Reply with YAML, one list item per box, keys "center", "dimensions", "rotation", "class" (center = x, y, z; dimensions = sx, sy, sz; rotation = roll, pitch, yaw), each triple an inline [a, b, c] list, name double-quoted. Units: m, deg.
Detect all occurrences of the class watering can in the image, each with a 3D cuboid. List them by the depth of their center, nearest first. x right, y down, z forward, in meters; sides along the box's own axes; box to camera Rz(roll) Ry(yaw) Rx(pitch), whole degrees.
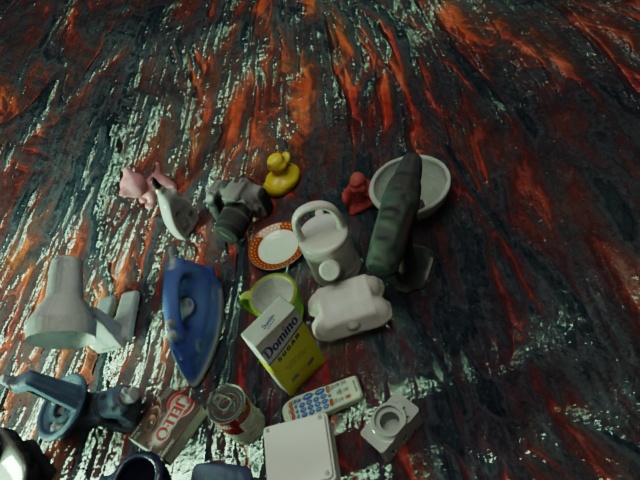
- center: [0.012, 0.003, 1.081]
  dimensions: [0.101, 0.194, 0.172]
  rotation: [-33, 49, -8]
  class: "watering can"

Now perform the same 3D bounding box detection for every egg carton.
- center: [0.054, 0.127, 1.048]
  dimensions: [0.150, 0.070, 0.107]
  rotation: [-19, 48, 4]
  class: "egg carton"

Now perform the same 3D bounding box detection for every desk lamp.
- center: [-0.466, 0.142, 1.127]
  dimensions: [0.117, 0.214, 0.203]
  rotation: [-13, 49, 10]
  class: "desk lamp"

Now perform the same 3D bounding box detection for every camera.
- center: [-0.199, -0.070, 1.281]
  dimensions: [0.142, 0.101, 0.137]
  rotation: [7, 55, 25]
  class: "camera"

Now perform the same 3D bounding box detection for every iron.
- center: [-0.264, 0.140, 1.104]
  dimensions: [0.118, 0.142, 0.258]
  rotation: [-16, 48, 7]
  class: "iron"

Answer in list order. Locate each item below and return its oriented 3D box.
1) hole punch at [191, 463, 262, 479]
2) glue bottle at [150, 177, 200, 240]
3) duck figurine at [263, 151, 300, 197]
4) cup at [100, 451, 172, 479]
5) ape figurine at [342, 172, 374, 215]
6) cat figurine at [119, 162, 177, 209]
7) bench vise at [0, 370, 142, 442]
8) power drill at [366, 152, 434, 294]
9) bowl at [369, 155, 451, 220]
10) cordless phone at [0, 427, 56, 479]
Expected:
- center: [-0.145, 0.402, 0.878]
  dimensions: [0.108, 0.091, 0.101]
  rotation: [-3, 51, 18]
  class: "hole punch"
- center: [-0.335, -0.080, 1.290]
  dimensions: [0.037, 0.173, 0.078]
  rotation: [13, 58, 29]
  class: "glue bottle"
- center: [-0.098, -0.159, 1.329]
  dimensions: [0.077, 0.086, 0.105]
  rotation: [25, 64, 34]
  class: "duck figurine"
- center: [-0.288, 0.402, 0.927]
  dimensions: [0.117, 0.095, 0.091]
  rotation: [-9, 50, 13]
  class: "cup"
- center: [0.084, -0.106, 1.214]
  dimensions: [0.077, 0.092, 0.076]
  rotation: [14, 58, 29]
  class: "ape figurine"
- center: [-0.435, -0.141, 1.414]
  dimensions: [0.128, 0.118, 0.067]
  rotation: [-40, 50, -14]
  class: "cat figurine"
- center: [-0.430, 0.269, 1.005]
  dimensions: [0.207, 0.220, 0.121]
  rotation: [-26, 48, -2]
  class: "bench vise"
- center: [0.150, -0.012, 1.033]
  dimensions: [0.075, 0.209, 0.230]
  rotation: [7, 55, 25]
  class: "power drill"
- center: [0.189, -0.094, 1.178]
  dimensions: [0.167, 0.075, 0.167]
  rotation: [-10, 49, 12]
  class: "bowl"
- center: [-0.564, 0.377, 0.988]
  dimensions: [0.147, 0.185, 0.094]
  rotation: [24, 63, 34]
  class: "cordless phone"
